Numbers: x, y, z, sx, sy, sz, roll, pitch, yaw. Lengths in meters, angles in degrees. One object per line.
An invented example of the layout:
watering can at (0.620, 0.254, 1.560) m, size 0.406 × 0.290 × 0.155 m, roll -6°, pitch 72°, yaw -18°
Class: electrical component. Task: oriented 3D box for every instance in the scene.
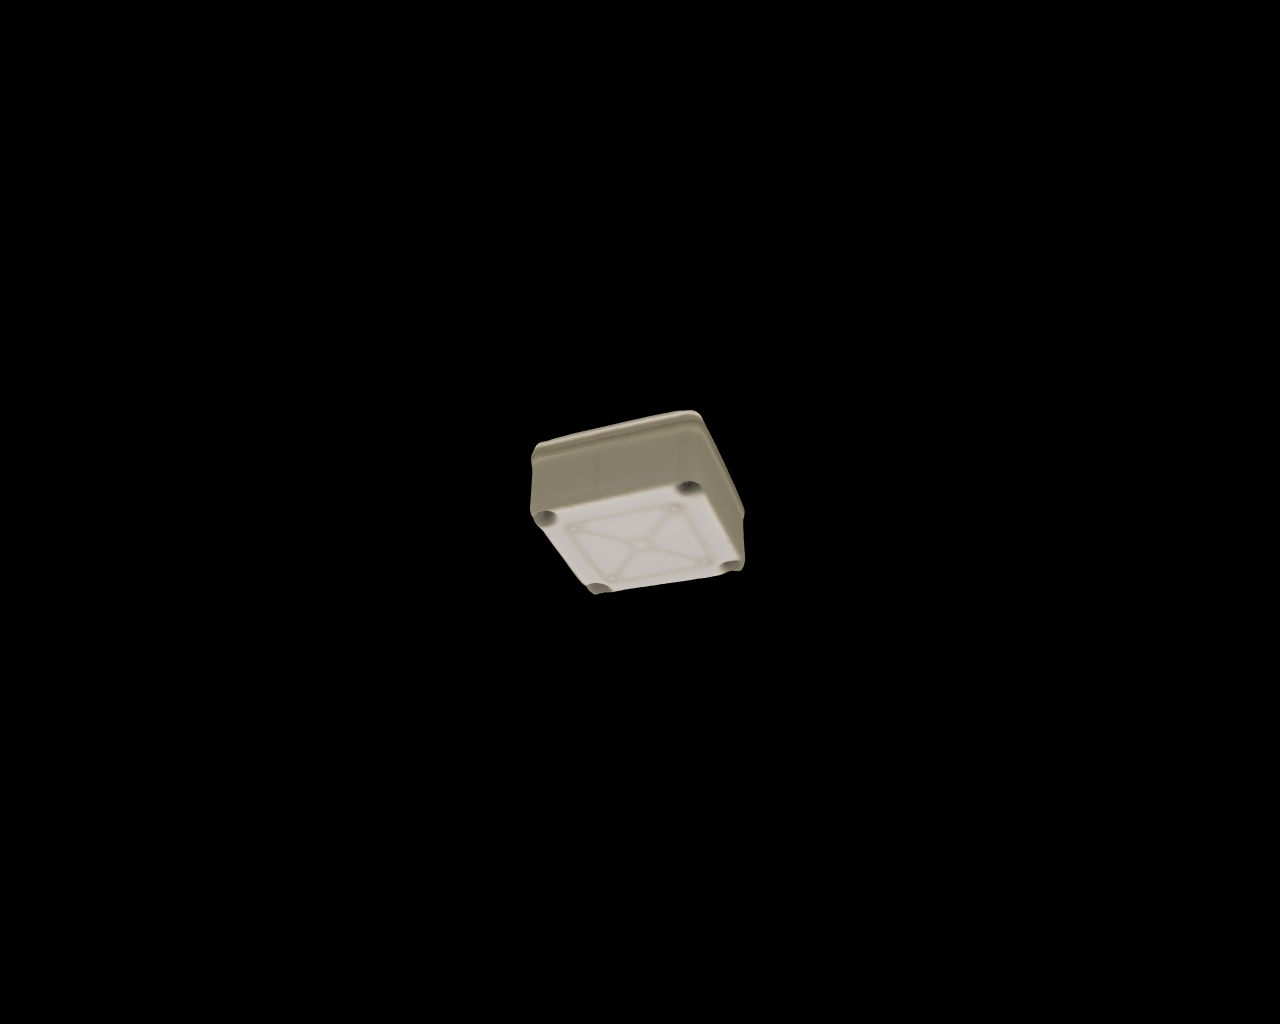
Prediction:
electrical component at (0.001, -0.003, 0.650) m, size 0.109 × 0.056 × 0.108 m, roll -11°, pitch -35°, yaw 16°
